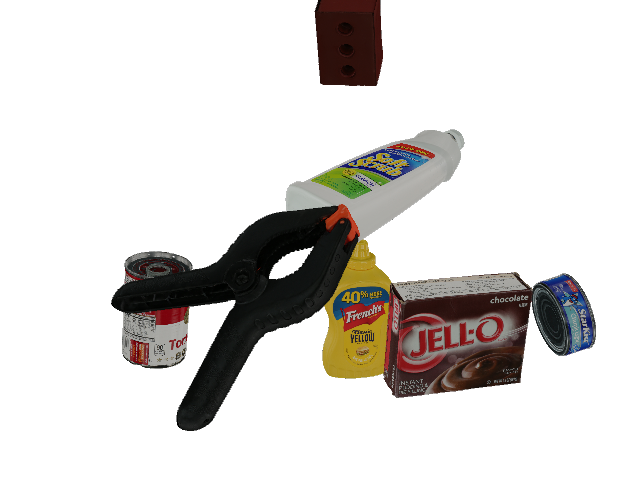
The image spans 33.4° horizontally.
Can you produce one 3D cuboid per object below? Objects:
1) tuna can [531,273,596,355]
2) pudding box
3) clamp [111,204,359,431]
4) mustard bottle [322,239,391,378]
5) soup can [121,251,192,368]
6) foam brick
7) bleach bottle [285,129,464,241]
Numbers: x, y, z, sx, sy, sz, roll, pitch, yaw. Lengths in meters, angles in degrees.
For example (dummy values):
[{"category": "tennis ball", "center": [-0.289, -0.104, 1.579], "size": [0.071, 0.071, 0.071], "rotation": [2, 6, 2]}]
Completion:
[{"category": "tuna can", "center": [0.263, 0.081, 1.161], "size": [0.033, 0.086, 0.086], "rotation": [-17, 3, -10]}, {"category": "pudding box", "center": [0.110, 0.075, 0.864], "size": [0.113, 0.090, 0.039], "rotation": [-6, 29, -15]}, {"category": "clamp", "center": [-0.046, 0.043, 0.686], "size": [0.171, 0.120, 0.039], "rotation": [-29, -28, 5]}, {"category": "mustard bottle", "center": [0.052, 0.090, 1.443], "size": [0.096, 0.192, 0.058], "rotation": [-3, 21, -9]}, {"category": "soup can", "center": [-0.168, 0.071, 1.088], "size": [0.068, 0.102, 0.068], "rotation": [5, 21, -2]}, {"category": "foam brick", "center": [0.026, -0.181, 0.940], "size": [0.053, 0.078, 0.051], "rotation": [3, 44, 9]}, {"category": "bleach bottle", "center": [0.080, -0.077, 1.291], "size": [0.103, 0.068, 0.250], "rotation": [28, 45, 34]}]
